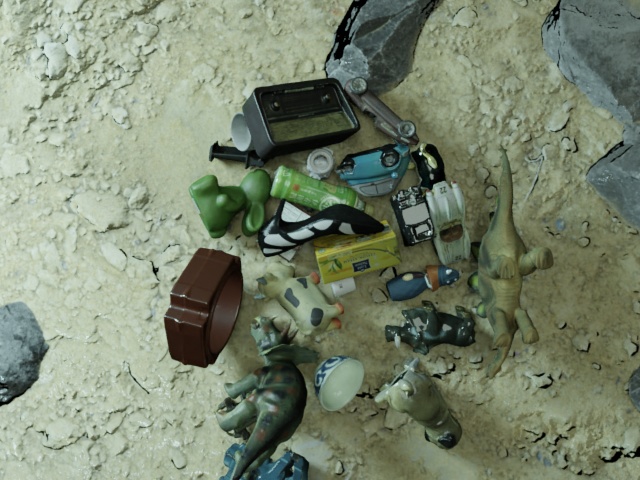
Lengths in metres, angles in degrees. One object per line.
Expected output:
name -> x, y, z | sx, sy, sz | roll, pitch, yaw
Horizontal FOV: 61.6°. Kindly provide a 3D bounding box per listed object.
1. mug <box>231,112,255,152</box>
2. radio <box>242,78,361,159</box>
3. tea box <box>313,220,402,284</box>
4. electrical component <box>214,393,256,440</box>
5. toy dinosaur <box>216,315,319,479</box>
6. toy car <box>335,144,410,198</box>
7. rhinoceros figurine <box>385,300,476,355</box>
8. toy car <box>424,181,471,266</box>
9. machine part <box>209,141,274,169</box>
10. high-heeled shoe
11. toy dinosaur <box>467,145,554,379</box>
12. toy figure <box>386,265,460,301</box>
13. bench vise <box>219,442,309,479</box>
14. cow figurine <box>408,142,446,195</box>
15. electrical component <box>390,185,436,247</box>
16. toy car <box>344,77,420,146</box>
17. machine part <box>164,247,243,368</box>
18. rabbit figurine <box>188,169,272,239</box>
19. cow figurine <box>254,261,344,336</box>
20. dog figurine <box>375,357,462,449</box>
mug -> -0.132, -0.236, 1.159 | 0.107, 0.110, 0.080 | -11, 109, -35
radio -> -0.039, -0.255, 1.111 | 0.229, 0.073, 0.131 | -18, 84, -35
tea box -> 0.076, 0.024, 1.127 | 0.170, 0.098, 0.068 | -16, 113, 2
electrical component -> -0.175, 0.374, 1.151 | 0.078, 0.045, 0.102 | -33, 89, -29
toy dinosaur -> -0.086, 0.301, 1.020 | 0.192, 0.405, 0.131 | -35, 114, 9
toy car -> 0.119, -0.142, 1.143 | 0.162, 0.109, 0.102 | -14, 104, 9
rhinoceros figurine -> 0.234, 0.188, 1.141 | 0.190, 0.073, 0.112 | 1, 98, 0
toy car -> 0.265, -0.033, 1.111 | 0.073, 0.056, 0.201 | -19, 126, 1
machine part -> -0.175, -0.184, 1.168 | 0.139, 0.084, 0.039 | 11, 123, 13
high-heeled shoe -> -0.002, -0.003, 1.107 | 0.249, 0.086, 0.145 | 14, 119, -3
toy dinosaur -> 0.364, 0.045, 1.072 | 0.105, 0.199, 0.470 | 5, 97, -8
toy figure -> 0.219, 0.087, 1.146 | 0.154, 0.064, 0.058 | -17, 72, 1
bench vise -> -0.124, 0.536, 1.092 | 0.224, 0.128, 0.240 | 25, 70, 10
cow figurine -> 0.243, -0.122, 1.140 | 0.068, 0.098, 0.167 | -21, 88, -6
electrical component -> 0.191, -0.046, 1.117 | 0.058, 0.134, 0.115 | -16, 85, 1
toy car -> 0.130, -0.268, 1.154 | 0.202, 0.089, 0.053 | 44, 86, 2
machine part -> -0.223, 0.134, 1.067 | 0.087, 0.201, 0.201 | 13, 132, 9
rabbit figurine -> -0.173, -0.084, 1.140 | 0.170, 0.121, 0.159 | -26, 91, -15
cow figurine -> -0.053, 0.120, 1.119 | 0.127, 0.085, 0.195 | -18, 51, -31
dog figurine -> 0.220, 0.345, 1.083 | 0.121, 0.172, 0.190 | -45, 80, 9
